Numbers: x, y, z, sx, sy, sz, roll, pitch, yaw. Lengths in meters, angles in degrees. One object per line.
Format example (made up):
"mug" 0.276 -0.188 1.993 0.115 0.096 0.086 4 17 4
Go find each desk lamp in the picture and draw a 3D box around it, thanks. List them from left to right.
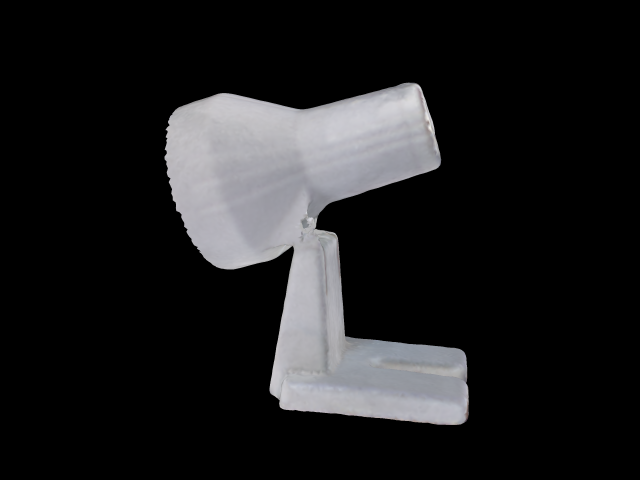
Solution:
"desk lamp" 0.004 0.001 0.400 0.203 0.213 0.118 2 11 12
